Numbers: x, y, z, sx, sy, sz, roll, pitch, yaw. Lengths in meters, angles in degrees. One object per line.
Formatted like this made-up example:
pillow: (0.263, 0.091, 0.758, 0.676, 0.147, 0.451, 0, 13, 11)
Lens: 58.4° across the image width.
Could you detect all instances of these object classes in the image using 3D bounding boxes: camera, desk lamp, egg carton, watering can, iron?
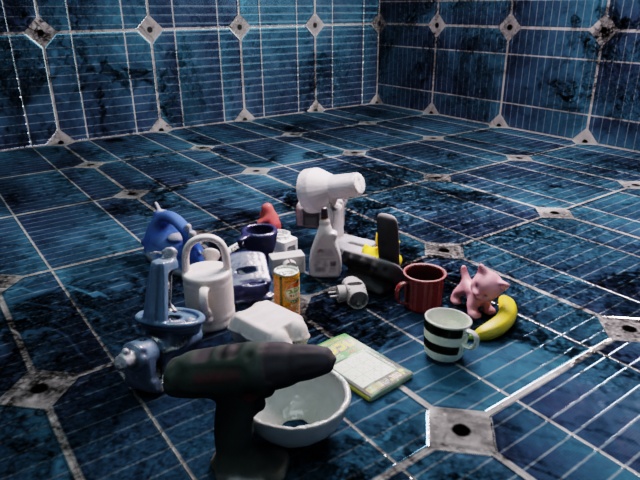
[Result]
camera: (0.006, -0.103, 1.716, 0.143, 0.101, 0.137, 3, 22, 8)
desk lamp: (0.043, -0.082, 1.515, 0.202, 0.214, 0.118, 12, 26, 29)
egg carton: (-0.096, 0.172, 1.086, 0.149, 0.069, 0.107, 18, 29, 37)
watering can: (-0.229, 0.075, 1.160, 0.101, 0.194, 0.172, -11, 25, -25)
iron: (-0.348, -0.002, 1.420, 0.119, 0.141, 0.257, -19, 29, -39)

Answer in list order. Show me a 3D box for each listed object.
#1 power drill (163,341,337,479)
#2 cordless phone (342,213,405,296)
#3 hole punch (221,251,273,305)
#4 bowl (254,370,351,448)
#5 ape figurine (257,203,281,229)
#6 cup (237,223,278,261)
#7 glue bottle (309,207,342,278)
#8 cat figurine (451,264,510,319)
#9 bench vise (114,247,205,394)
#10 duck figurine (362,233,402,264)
power drill: (-0.091, 0.226, 0.770, 0.229, 0.208, 0.075, 2, 23, 7)
cordless phone: (0.122, 0.018, 1.309, 0.147, 0.185, 0.094, 15, 27, 33)
hole punch: (-0.162, 0.082, 1.279, 0.109, 0.091, 0.101, -7, 23, -16)
bowl: (-0.036, 0.259, 0.866, 0.167, 0.075, 0.167, 0, 22, 0)
ape figurine: (-0.147, -0.062, 1.630, 0.078, 0.092, 0.075, -17, 28, -35)
cup: (-0.158, 0.019, 1.428, 0.091, 0.095, 0.118, 17, 28, 36)
glue bottle: (0.012, 0.005, 1.357, 0.078, 0.173, 0.037, 0, 22, 2)
cat figurine: (0.334, 0.097, 1.200, 0.067, 0.118, 0.127, -10, 24, -21)
bench vise: (-0.267, 0.136, 0.978, 0.121, 0.220, 0.207, 0, 22, 1)
duck figurine: (0.156, 0.018, 1.437, 0.104, 0.086, 0.078, 9, 24, 22)
